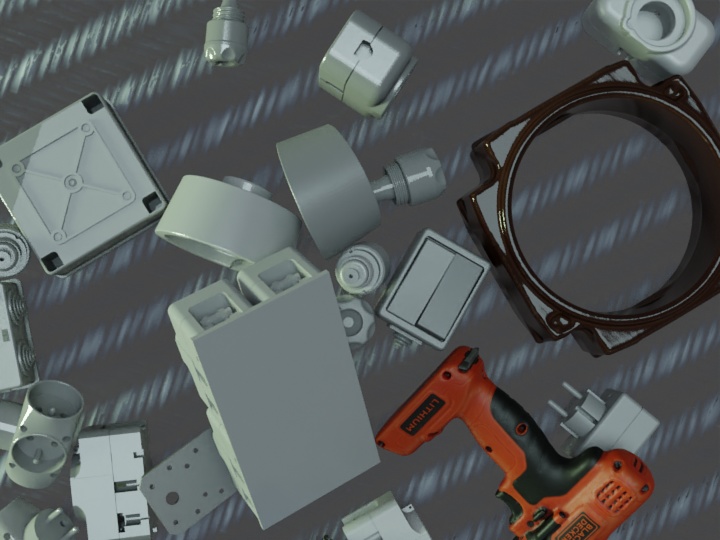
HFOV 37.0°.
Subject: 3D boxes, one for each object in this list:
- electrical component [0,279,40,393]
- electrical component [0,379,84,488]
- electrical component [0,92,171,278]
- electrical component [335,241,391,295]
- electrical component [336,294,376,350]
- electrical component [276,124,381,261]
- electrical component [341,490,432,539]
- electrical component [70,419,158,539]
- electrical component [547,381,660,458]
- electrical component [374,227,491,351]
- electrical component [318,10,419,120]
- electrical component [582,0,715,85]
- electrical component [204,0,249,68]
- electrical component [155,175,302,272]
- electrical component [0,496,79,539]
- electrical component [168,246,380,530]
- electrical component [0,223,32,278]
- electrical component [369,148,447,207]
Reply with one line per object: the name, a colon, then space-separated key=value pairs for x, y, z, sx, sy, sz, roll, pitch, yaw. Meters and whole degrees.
electrical component: x=-0.308 y=0.057 z=0.843 sx=0.100 sy=0.048 sz=0.099 roll=-11 pitch=89 yaw=-3
electrical component: x=-0.261 y=0.122 z=0.826 sx=0.079 sy=0.044 sz=0.077 roll=17 pitch=121 yaw=-14
electrical component: x=-0.221 y=-0.066 z=0.847 sx=0.109 sy=0.056 sz=0.108 roll=-31 pitch=90 yaw=-3
electrical component: x=0.000 y=0.000 z=0.850 sx=0.040 sy=0.078 sz=0.040 roll=1 pitch=97 yaw=10
electrical component: x=-0.010 y=0.041 z=0.853 sx=0.043 sy=0.062 sz=0.043 roll=0 pitch=88 yaw=-3
electrical component: x=-0.028 y=-0.062 z=0.837 sx=0.064 sy=0.099 sz=0.099 roll=-28 pitch=90 yaw=-10
electrical component: x=0.032 y=0.227 z=0.856 sx=0.056 sy=0.050 sz=0.089 roll=-30 pitch=90 yaw=-3
electrical component: x=-0.194 y=0.167 z=0.846 sx=0.056 sy=0.050 sz=0.089 roll=-6 pitch=89 yaw=-4
electrical component: x=0.187 y=0.122 z=0.869 sx=0.077 sy=0.047 sz=0.065 roll=39 pitch=87 yaw=-1
electrical component: x=0.054 y=0.021 z=0.857 sx=0.062 sy=0.061 sz=0.096 roll=30 pitch=87 yaw=-2
electrical component: x=0.006 y=-0.157 z=0.842 sx=0.059 sy=0.095 sz=0.053 roll=33 pitch=87 yaw=-2
electrical component: x=0.235 y=-0.198 z=0.873 sx=0.095 sy=0.059 sz=0.053 roll=37 pitch=87 yaw=-1
electrical component: x=-0.107 y=-0.197 z=0.868 sx=0.035 sy=0.035 sz=0.061 roll=4 pitch=86 yaw=-3
electrical component: x=-0.097 y=-0.037 z=0.830 sx=0.108 sy=0.108 sz=0.060 roll=21 pitch=82 yaw=-2
electrical component: x=-0.248 y=0.211 z=0.835 sx=0.079 sy=0.044 sz=0.077 roll=-39 pitch=91 yaw=28
electrical component: x=-0.062 y=0.086 z=0.798 sx=0.105 sy=0.060 sz=0.186 roll=-27 pitch=126 yaw=-18
electrical component: x=-0.276 y=-0.013 z=0.835 sx=0.040 sy=0.078 sz=0.040 roll=-2 pitch=99 yaw=-16
electrical component: x=0.035 y=-0.071 z=0.867 sx=0.062 sy=0.043 sz=0.043 roll=-19 pitch=90 yaw=-6
